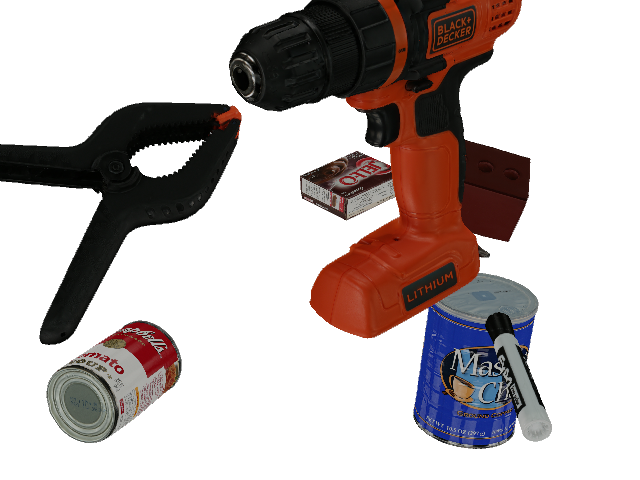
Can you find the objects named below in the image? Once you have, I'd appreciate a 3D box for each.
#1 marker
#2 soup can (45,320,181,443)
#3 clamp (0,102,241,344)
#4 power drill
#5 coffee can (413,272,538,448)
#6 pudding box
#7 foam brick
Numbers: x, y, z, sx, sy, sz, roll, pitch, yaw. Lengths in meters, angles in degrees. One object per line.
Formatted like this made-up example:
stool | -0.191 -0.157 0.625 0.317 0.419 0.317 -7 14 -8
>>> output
marker | 0.131 0.087 0.718 0.020 0.020 0.121 0 32 -5
soup can | -0.169 0.115 0.879 0.069 0.068 0.102 0 16 24
clamp | -0.138 -0.030 0.723 0.209 0.165 0.036 -23 -22 -22
power drill | 0.032 -0.045 0.559 0.184 0.188 0.057 -25 39 -35
coffee can | 0.149 0.115 1.037 0.103 0.140 0.103 5 22 -2
pudding box | 0.043 -0.075 1.426 0.113 0.039 0.090 -28 39 -35
foam brick | 0.126 -0.042 0.867 0.078 0.051 0.053 15 44 -1
